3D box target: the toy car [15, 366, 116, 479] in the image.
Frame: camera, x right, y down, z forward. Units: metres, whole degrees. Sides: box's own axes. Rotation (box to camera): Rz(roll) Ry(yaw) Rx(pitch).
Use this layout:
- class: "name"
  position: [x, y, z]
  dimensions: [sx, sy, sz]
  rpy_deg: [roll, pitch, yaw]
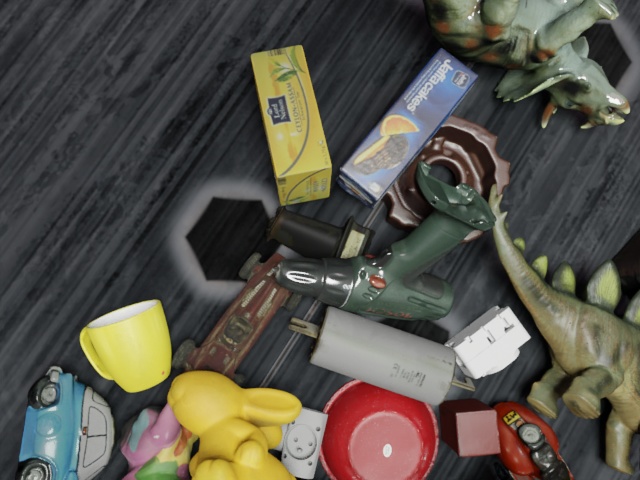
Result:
- class: "toy car"
  position: [-0.297, 0.232, 0.635]
  dimensions: [0.103, 0.109, 0.161]
  rpy_deg: [11, 71, -25]

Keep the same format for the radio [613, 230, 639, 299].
- class: "radio"
  position: [0.510, 0.077, 0.712]
  dimensions: [0.131, 0.073, 0.229]
  rpy_deg: [-40, 88, -7]

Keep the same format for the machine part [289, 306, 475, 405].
- class: "machine part"
  position: [0.077, 0.144, 0.670]
  dimensions: [0.243, 0.079, 0.079]
  rpy_deg: [20, 83, 0]

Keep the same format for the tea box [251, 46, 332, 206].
- class: "tea box"
  position: [-0.036, -0.140, 0.669]
  dimensions: [0.068, 0.098, 0.169]
  rpy_deg: [-11, 75, -5]

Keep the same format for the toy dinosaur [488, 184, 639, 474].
- class: "toy dinosaur"
  position: [0.340, 0.135, 0.663]
  dimensions: [0.471, 0.105, 0.198]
  rpy_deg: [43, 66, -15]

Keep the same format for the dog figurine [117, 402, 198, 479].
- class: "dog figurine"
  position: [-0.169, 0.294, 0.612]
  dimensions: [0.192, 0.108, 0.219]
  rpy_deg: [14, 77, 29]

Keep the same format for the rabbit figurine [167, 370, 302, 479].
- class: "rabbit figurine"
  position: [-0.095, 0.210, 0.573]
  dimensions: [0.162, 0.121, 0.173]
  rpy_deg: [-10, 51, -37]

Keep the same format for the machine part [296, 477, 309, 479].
- class: "machine part"
  position: [-0.015, 0.385, 0.592]
  dimensions: [0.201, 0.087, 0.201]
  rpy_deg: [7, 83, 36]

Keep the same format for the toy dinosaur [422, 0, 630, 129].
- class: "toy dinosaur"
  position: [0.212, -0.259, 0.636]
  dimensions: [0.405, 0.192, 0.131]
  rpy_deg: [16, 59, -22]

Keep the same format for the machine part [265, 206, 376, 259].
- class: "machine part"
  position: [-0.001, -0.002, 0.704]
  dimensions: [0.139, 0.039, 0.084]
  rpy_deg: [18, 92, -4]

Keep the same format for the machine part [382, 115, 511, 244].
- class: "machine part"
  position: [0.159, -0.080, 0.713]
  dimensions: [0.179, 0.056, 0.179]
  rpy_deg: [0, 83, -3]

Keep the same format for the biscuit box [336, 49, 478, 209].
- class: "biscuit box"
  position: [0.106, -0.135, 0.660]
  dimensions: [0.063, 0.059, 0.202]
  rpy_deg: [39, 82, 3]

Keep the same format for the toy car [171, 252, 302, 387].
- class: "toy car"
  position: [-0.096, 0.104, 0.670]
  dimensions: [0.089, 0.053, 0.202]
  rpy_deg: [36, 76, 3]

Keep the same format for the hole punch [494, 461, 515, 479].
- class: "hole punch"
  position: [0.202, 0.337, 0.592]
  dimensions: [0.092, 0.115, 0.142]
  rpy_deg: [-40, 66, 17]

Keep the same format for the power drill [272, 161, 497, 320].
- class: "power drill"
  position: [0.087, 0.013, 0.626]
  dimensions: [0.232, 0.086, 0.207]
  rpy_deg: [20, 120, -23]

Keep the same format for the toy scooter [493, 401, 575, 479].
- class: "toy scooter"
  position: [0.277, 0.283, 0.645]
  dimensions: [0.075, 0.135, 0.184]
  rpy_deg: [-31, 86, -5]
